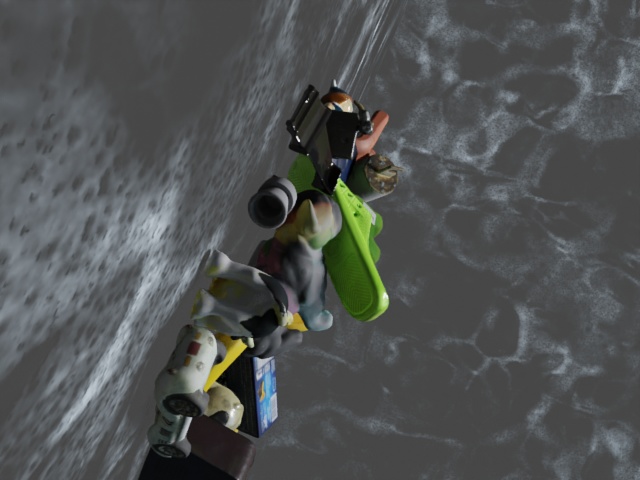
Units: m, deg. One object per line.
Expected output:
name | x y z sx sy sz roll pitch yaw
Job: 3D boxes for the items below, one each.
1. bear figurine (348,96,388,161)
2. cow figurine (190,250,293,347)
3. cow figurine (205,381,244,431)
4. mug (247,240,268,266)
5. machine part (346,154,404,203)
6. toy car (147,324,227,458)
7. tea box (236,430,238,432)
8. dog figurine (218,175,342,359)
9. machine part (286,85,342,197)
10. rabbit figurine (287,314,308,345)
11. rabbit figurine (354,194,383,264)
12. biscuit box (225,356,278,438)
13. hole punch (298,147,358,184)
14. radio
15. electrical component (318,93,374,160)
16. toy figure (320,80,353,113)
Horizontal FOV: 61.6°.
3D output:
bear figurine | 0.048 -0.179 1.114 0.195 0.120 0.132 118 -7 -60
cow figurine | -0.077 0.070 0.557 0.167 0.098 0.068 118 -9 -73
cow figurine | -0.166 0.302 0.818 0.085 0.127 0.194 -59 172 -59
mug | -0.071 0.058 0.854 0.081 0.110 0.107 42 59 -81
machine part | 0.064 -0.102 1.010 0.243 0.079 0.079 -16 -136 57
toy car | -0.142 0.161 0.554 0.201 0.056 0.073 116 -8 -46
tea box | -0.187 0.313 0.983 0.170 0.098 0.068 -71 -173 -73
dog figurine | -0.054 0.031 0.705 0.191 0.109 0.219 -23 132 -29
machine part | -0.005 -0.116 0.659 0.138 0.039 0.084 69 34 -52
rabbit figurine | -0.084 0.117 0.964 0.122 0.162 0.173 -51 171 37
rabbit figurine | -0.002 -0.003 0.907 0.170 0.159 0.121 -26 -137 34
biscuit box | -0.109 0.207 0.843 0.059 0.063 0.202 -31 125 -55
hole punch | 0.011 -0.137 0.911 0.142 0.092 0.115 -62 175 -15
radio | -0.185 0.350 0.741 0.073 0.131 0.229 -61 176 -65
electrical component | 0.020 -0.148 0.715 0.045 0.102 0.078 -16 121 -84
toy figure | 0.017 -0.186 0.811 0.064 0.058 0.154 -45 -164 41
